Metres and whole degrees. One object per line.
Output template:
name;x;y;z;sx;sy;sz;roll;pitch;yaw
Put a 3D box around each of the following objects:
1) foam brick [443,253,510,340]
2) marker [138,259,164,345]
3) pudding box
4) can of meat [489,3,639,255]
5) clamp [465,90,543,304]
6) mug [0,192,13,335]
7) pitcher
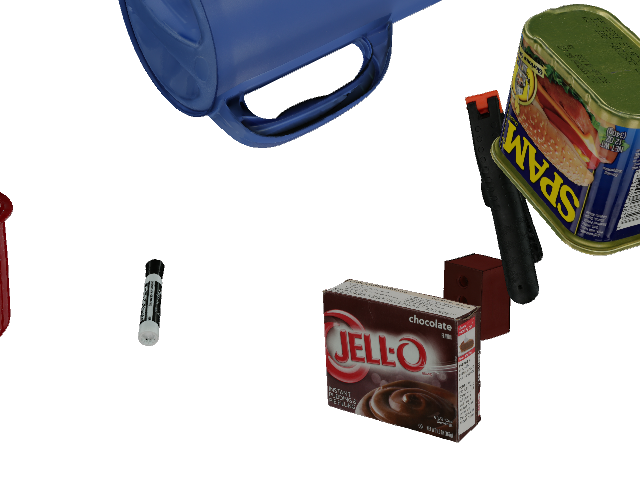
foam brick;0.162;0.058;1.107;0.051;0.078;0.053;-14;20;-42
marker;-0.162;0.057;1.027;0.020;0.020;0.121;0;34;-5
pudding box;0.056;0.081;0.745;0.114;0.090;0.039;9;21;34
can of meat;0.135;-0.058;0.539;0.057;0.084;0.102;-15;47;-19
clamp;0.152;-0.034;0.875;0.039;0.171;0.120;-17;20;12
mug;-0.238;0.022;0.636;0.093;0.081;0.117;17;27;28
pitcher;-0.009;-0.181;0.766;0.242;0.149;0.145;-26;41;-26
